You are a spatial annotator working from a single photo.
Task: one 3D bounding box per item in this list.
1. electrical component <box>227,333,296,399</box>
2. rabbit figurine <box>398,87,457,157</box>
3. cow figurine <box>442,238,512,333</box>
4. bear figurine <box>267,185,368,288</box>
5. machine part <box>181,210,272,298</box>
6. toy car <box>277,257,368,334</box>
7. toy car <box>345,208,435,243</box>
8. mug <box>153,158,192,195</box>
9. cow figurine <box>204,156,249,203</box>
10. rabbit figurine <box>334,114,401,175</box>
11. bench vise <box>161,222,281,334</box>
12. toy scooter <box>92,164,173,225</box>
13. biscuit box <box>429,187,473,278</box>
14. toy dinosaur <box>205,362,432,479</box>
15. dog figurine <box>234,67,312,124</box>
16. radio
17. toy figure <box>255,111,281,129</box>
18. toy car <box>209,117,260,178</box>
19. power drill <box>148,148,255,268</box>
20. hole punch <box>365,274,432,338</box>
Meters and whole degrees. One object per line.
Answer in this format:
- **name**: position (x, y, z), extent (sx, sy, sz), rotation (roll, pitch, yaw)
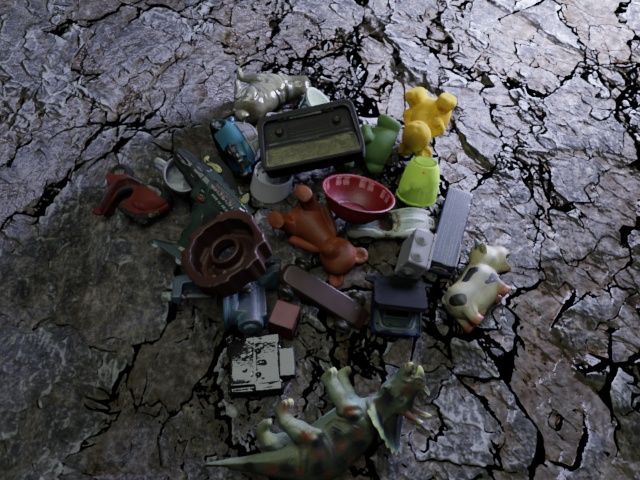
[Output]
- **electrical component**: position (-0.114, 0.245, 1.052), extent (0.134, 0.058, 0.115), rotation (-6, 64, -4)
- **rabbit figurine**: position (0.234, -0.264, 1.278), extent (0.122, 0.162, 0.173), rotation (22, 42, 9)
- **cow figurine**: position (0.333, 0.085, 1.134), extent (0.127, 0.085, 0.195), rotation (43, 70, 13)
- **bear figurine**: position (0.000, -0.003, 1.153), extent (0.120, 0.131, 0.196), rotation (-42, 63, 5)
- **machine part**: position (-0.180, 0.027, 1.040), extent (0.179, 0.056, 0.179), rotation (-11, 50, 13)
- **toy car**: position (0.005, 0.117, 1.113), extent (0.202, 0.053, 0.089), rotation (32, 63, -6)
- **toy car**: position (0.158, -0.035, 1.208), extent (0.202, 0.056, 0.073), rotation (-1, 61, -1)
- **mug**: position (-0.329, -0.145, 1.223), extent (0.109, 0.107, 0.081), rotation (25, 77, -13)
- **cow figurine**: position (-0.209, -0.114, 1.223), extent (0.068, 0.098, 0.167), rotation (-34, 73, -21)
- **rabbit figurine**: position (0.083, -0.234, 1.285), extent (0.170, 0.121, 0.159), rotation (24, 85, -5)
- **bench vise**: position (-0.199, 0.092, 1.102), extent (0.241, 0.128, 0.224), rotation (-2, 59, -7)
- **toy scooter**: position (-0.435, -0.089, 1.219), extent (0.184, 0.075, 0.135), rotation (28, 64, 17)
- **biscuit box**: position (0.290, -0.020, 1.200), extent (0.063, 0.059, 0.202), rotation (17, 63, 10)
- **toy dinosaur**: position (0.015, 0.355, 0.967), extent (0.405, 0.131, 0.192), rotation (-34, 66, -11)
- **dog figurine**: position (-0.114, -0.352, 1.339), extent (0.191, 0.121, 0.172), rotation (1, 60, -1)
- **radio**: position (-0.021, -0.226, 1.202), extent (0.230, 0.073, 0.131), rotation (-11, 80, 3)
- **toy figure**: position (-0.075, -0.240, 1.303), extent (0.180, 0.089, 0.082), rotation (29, 30, 4)
- **toy car**: position (-0.189, -0.227, 1.267), extent (0.103, 0.109, 0.162), rotation (-28, 51, -13)
- **power drill**: position (-0.273, -0.054, 1.146), extent (0.232, 0.086, 0.207), rotation (37, 81, -2)
- **hole punch**: position (0.160, 0.136, 1.110), extent (0.142, 0.092, 0.116), rotation (4, 32, 4)
